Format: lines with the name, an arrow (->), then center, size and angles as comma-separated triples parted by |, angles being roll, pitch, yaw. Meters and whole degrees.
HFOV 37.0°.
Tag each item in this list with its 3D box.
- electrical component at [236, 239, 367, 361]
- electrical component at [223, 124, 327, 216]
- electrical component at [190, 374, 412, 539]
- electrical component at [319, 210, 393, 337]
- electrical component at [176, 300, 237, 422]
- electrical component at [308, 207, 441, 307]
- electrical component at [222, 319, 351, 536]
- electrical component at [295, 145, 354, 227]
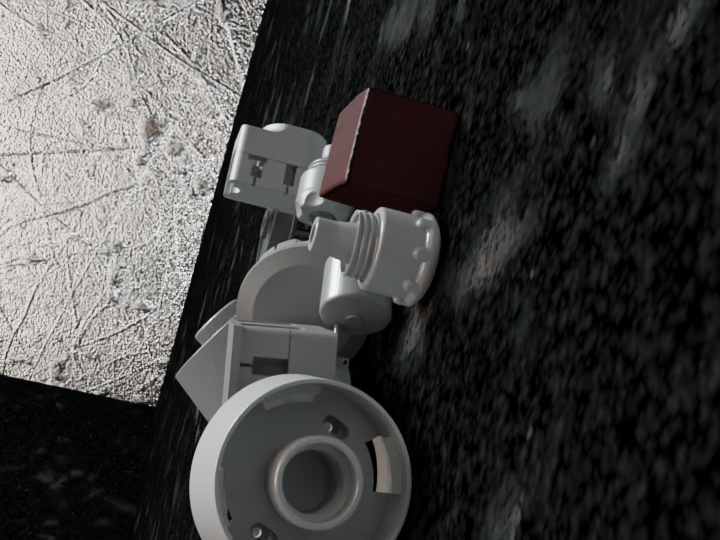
electrical component -> -0.034, 0.021, 0.654 | 0.051, 0.080, 0.080 | -104, 29, -78
electrical component -> -0.058, -0.081, 0.867 | 0.050, 0.089, 0.055 | 136, 146, -70
electrical component -> -0.027, 0.096, 0.488 | 0.064, 0.099, 0.099 | 157, 126, -69
electrical component -> 0.000, 0.000, 0.608 | 0.040, 0.040, 0.078 | 118, 162, -52
electrical component -> -0.083, 0.056, 0.767 | 0.108, 0.060, 0.108 | -43, -2, -2
electrical component -> 0.006, -0.011, 0.533 | 0.048, 0.062, 0.048 | -166, 90, -79
electrical component -> -0.046, 0.122, 0.571 | 0.105, 0.060, 0.186 | 175, 100, -82
electrical component -> -0.023, -0.063, 0.792 | 0.043, 0.043, 0.062 | 122, 160, -58
